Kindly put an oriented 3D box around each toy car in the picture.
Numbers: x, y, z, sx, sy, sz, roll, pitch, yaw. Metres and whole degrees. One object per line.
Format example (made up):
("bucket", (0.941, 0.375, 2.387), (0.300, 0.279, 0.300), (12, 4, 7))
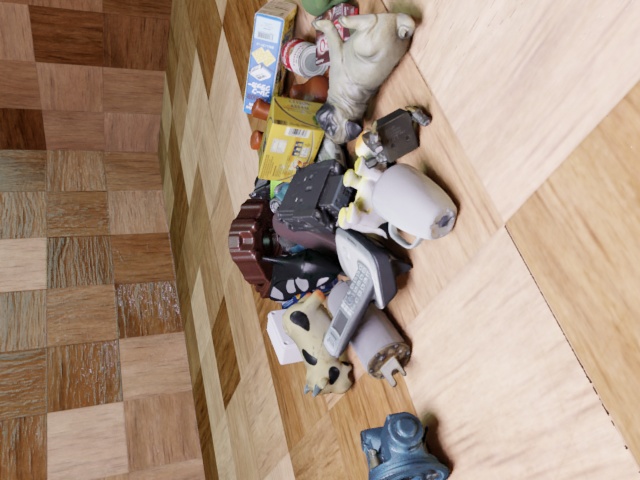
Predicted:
("toy car", (-0.002, -0.003, 0.990), (0.202, 0.053, 0.089), (23, 136, 26))
("toy car", (-0.028, -0.043, 1.080), (0.103, 0.109, 0.161), (8, 113, 45))
("toy car", (0.025, -0.125, 0.998), (0.073, 0.056, 0.202), (134, 128, -60))

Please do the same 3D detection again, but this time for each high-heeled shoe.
("high-heeled shoe", (-0.025, 0.075, 1.018), (0.248, 0.145, 0.086), (73, -152, -69))

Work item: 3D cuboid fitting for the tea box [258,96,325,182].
("tea box", (-0.055, -0.179, 0.993), (0.169, 0.098, 0.068), (122, 152, -59))

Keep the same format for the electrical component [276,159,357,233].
("electrical component", (-0.002, -0.073, 0.906), (0.134, 0.058, 0.115), (-2, 64, 48))

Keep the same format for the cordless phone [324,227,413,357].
("cordless phone", (0.048, 0.082, 0.851), (0.184, 0.088, 0.147), (-62, 31, 9))

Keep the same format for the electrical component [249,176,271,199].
("electrical component", (-0.113, -0.138, 1.261), (0.075, 0.047, 0.119), (-19, 37, 35))

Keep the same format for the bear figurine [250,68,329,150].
("bear figurine", (-0.047, -0.254, 1.044), (0.196, 0.132, 0.120), (139, 135, -58))

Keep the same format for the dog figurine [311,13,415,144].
("dog figurine", (0.071, -0.241, 0.824), (0.173, 0.121, 0.190), (22, 121, 55))

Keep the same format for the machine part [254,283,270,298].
("machine part", (-0.112, 0.026, 1.300), (0.201, 0.087, 0.201), (123, 136, -53))

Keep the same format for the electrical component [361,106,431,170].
("electrical component", (0.107, -0.150, 0.765), (0.045, 0.102, 0.078), (-128, 17, -58))

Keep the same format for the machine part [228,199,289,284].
("machine part", (-0.116, 0.002, 1.098), (0.056, 0.179, 0.179), (-2, 91, 24))

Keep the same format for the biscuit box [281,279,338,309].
("biscuit box", (-0.029, 0.102, 1.145), (0.202, 0.059, 0.063), (137, 126, -61))

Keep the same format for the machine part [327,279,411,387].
("machine part", (0.077, 0.142, 0.885), (0.243, 0.079, 0.079), (-123, 38, -51))

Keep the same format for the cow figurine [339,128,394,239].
("cow figurine", (0.089, -0.089, 0.830), (0.068, 0.098, 0.167), (144, 139, -68))

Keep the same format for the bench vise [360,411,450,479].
("bench vise", (0.116, 0.368, 0.767), (0.241, 0.129, 0.223), (-106, 27, -43))

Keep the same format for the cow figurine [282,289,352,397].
("cow figurine", (-0.003, 0.205, 1.006), (0.195, 0.127, 0.085), (57, 159, -5))

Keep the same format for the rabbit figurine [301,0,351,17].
("rabbit figurine", (0.007, -0.481, 0.969), (0.170, 0.121, 0.159), (87, 158, -52))

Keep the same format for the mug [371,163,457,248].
("mug", (0.130, -0.036, 0.739), (0.107, 0.081, 0.109), (42, 128, 46))
